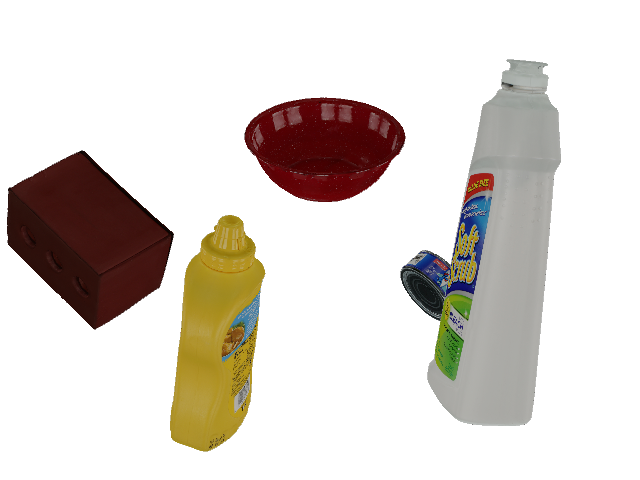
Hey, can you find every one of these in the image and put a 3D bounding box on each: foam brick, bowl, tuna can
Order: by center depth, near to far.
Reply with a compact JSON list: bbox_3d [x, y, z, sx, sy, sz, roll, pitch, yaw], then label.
[{"bbox_3d":[-0.129,0.000,0.594,0.078,0.053,0.051,40,51,17],"label":"foam brick"},{"bbox_3d":[0.004,-0.085,1.084,0.162,0.055,0.162,0,34,0],"label":"bowl"},{"bbox_3d":[0.137,0.056,1.288,0.033,0.086,0.086,-40,16,-20],"label":"tuna can"}]

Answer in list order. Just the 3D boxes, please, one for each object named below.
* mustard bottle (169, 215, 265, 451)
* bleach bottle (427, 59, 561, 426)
[{"bbox_3d":[-0.078,0.066,0.834,0.058,0.192,0.096,18,33,13],"label":"mustard bottle"},{"bbox_3d":[0.128,-0.002,0.758,0.068,0.251,0.102,3,14,-8],"label":"bleach bottle"}]
